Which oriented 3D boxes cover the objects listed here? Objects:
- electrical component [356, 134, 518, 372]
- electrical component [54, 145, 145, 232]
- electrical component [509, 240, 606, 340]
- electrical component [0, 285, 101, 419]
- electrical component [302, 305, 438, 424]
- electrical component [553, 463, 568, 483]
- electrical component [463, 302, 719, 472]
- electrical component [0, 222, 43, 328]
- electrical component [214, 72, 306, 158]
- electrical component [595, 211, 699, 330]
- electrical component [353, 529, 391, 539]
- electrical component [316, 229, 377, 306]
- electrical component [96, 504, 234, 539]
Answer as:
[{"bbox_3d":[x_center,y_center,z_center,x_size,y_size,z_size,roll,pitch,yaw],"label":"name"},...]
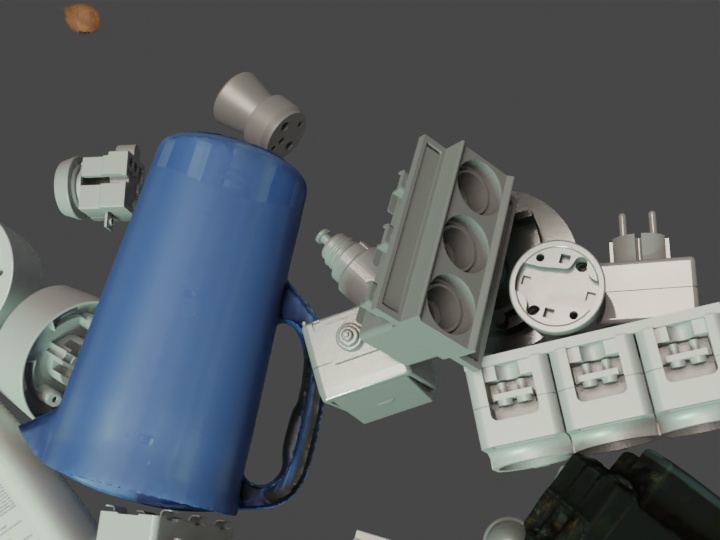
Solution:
[{"bbox_3d":[0.045,-0.008,0.643,0.063,0.079,0.121,-24,42,50],"label":"electrical component"},{"bbox_3d":[-0.197,-0.062,0.815,0.055,0.048,0.066,-1,75,9],"label":"electrical component"},{"bbox_3d":[0.120,0.015,0.643,0.055,0.047,0.055,-4,75,16],"label":"electrical component"},{"bbox_3d":[-0.206,0.062,0.759,0.064,0.099,0.099,24,84,27],"label":"electrical component"},{"bbox_3d":[0.007,0.059,0.692,0.062,0.096,0.061,-20,71,11],"label":"electrical component"},{"bbox_3d":[0.148,0.144,0.660,0.061,0.035,0.035,20,83,17],"label":"electrical component"},{"bbox_3d":[0.148,0.075,0.648,0.150,0.089,0.061,-14,72,13],"label":"electrical component"},{"bbox_3d":[-0.293,0.012,0.815,0.108,0.060,0.108,-4,75,16],"label":"electrical component"},{"bbox_3d":[-0.073,-0.112,0.789,0.055,0.045,0.045,38,89,22],"label":"electrical component"},{"bbox_3d":[0.178,0.000,0.682,0.066,0.047,0.076,-5,75,16],"label":"electrical component"},{"bbox_3d":[0.006,0.204,0.667,0.042,0.081,0.063,11,108,20],"label":"electrical component"},{"bbox_3d":[0.000,0.000,0.740,0.078,0.040,0.040,42,91,22],"label":"electrical component"},{"bbox_3d":[-0.124,0.187,0.685,0.079,0.121,0.063,1,73,17],"label":"electrical component"}]
